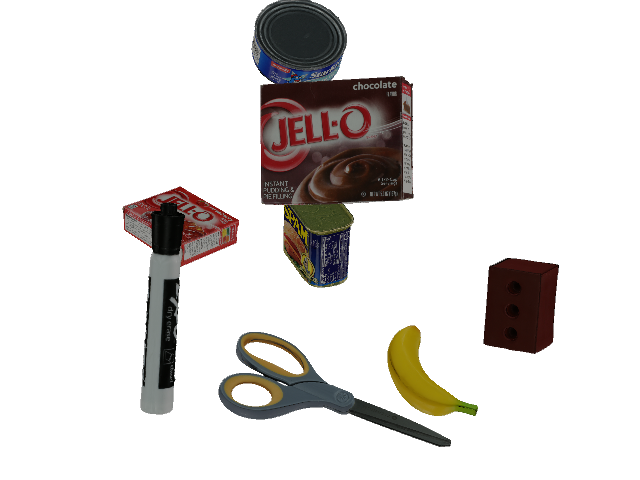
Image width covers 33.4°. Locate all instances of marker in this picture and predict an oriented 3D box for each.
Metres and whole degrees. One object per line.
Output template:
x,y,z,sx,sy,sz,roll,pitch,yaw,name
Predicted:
-0.090,0.039,0.607,0.020,0.121,0.020,5,10,-1,marker

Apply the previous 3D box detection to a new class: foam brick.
0.187,0.060,0.992,0.053,0.078,0.051,8,14,29,foam brick

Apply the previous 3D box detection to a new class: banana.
0.113,0.153,1.241,0.069,0.037,0.198,9,22,-21,banana

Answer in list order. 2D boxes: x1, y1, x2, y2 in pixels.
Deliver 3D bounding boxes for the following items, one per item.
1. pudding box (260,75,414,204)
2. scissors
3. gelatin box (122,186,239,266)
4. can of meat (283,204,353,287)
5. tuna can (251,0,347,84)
0.012,-0.072,0.789,0.114,0.090,0.039,-1,0,18,pudding box
0.000,0.142,0.889,0.202,0.016,0.096,31,48,23,scissors
-0.135,-0.016,1.028,0.089,0.030,0.073,30,37,34,gelatin box
-0.005,-0.007,1.218,0.057,0.084,0.102,-14,39,-20,can of meat
-0.020,-0.181,0.986,0.086,0.086,0.034,0,-32,-12,tuna can
